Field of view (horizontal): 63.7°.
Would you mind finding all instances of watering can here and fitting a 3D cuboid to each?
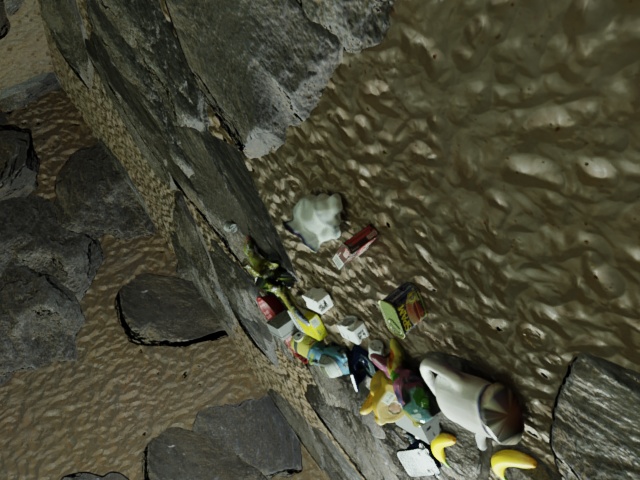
[{"bbox_3d":[0.359,0.390,1.156,0.343,0.105,0.224,52,158,-21],"label":"watering can"}]

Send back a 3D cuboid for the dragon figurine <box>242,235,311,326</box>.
[{"bbox_3d":[-0.166,0.153,1.877,0.413,0.123,0.240,55,172,8],"label":"dragon figurine"}]

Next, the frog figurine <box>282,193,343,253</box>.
[{"bbox_3d":[0.004,-0.064,1.278,0.157,0.123,0.139,-51,61,28],"label":"frog figurine"}]
